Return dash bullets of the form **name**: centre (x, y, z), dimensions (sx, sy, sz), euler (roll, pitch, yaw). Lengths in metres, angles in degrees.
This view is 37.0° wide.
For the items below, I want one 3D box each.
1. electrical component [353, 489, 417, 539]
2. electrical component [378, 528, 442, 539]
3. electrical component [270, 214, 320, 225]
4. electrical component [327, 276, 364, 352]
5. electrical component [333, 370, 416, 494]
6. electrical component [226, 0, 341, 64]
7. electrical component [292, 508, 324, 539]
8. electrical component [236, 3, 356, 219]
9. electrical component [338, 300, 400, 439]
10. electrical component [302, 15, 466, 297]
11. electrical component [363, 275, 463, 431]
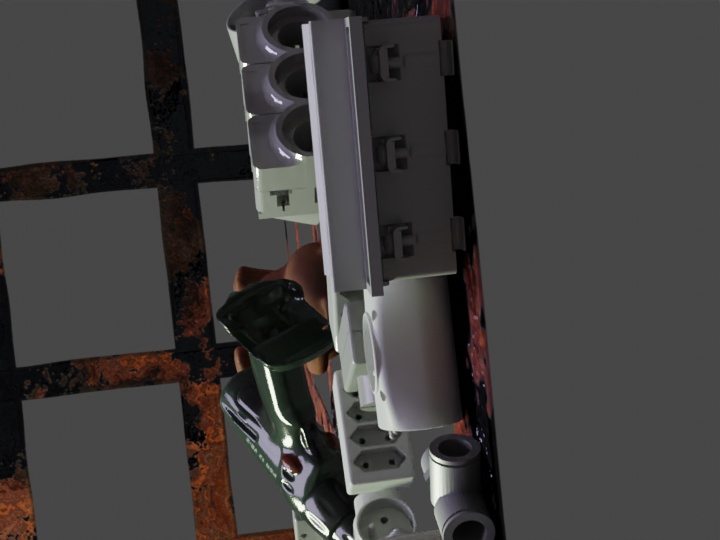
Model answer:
- **electrical component**: centre (0.016, 0.188, 0.800), dimensions (0.077, 0.043, 0.079), euler (91, 172, -51)
- **electrical component**: centre (0.035, 0.192, 0.595), dimensions (0.099, 0.048, 0.099), euler (100, 161, -68)
- **electrical component**: centre (-0.041, -0.091, 0.931), dimensions (0.108, 0.060, 0.108), euler (-165, 90, -81)
- **electrical component**: centre (0.000, 0.000, 0.741), dimensions (0.075, 0.047, 0.083), euler (-105, 11, -56)
- **electrical component**: centre (0.008, 0.121, 0.787), dimensions (0.075, 0.047, 0.083), euler (98, 165, -67)
- **electrical component**: centre (-0.061, -0.207, 0.898), dimensions (0.099, 0.099, 0.064), euler (-106, 6, -59)
- **electrical component**: centre (-0.016, 0.230, 0.951), dimensions (0.075, 0.083, 0.047), euler (-103, 9, -51)
- **electrical component**: centre (-0.038, -0.118, 0.774), dimensions (0.061, 0.089, 0.150), euler (93, 169, -54)
- **electrical component**: centre (0.016, 0.064, 0.655), dimensions (0.083, 0.047, 0.075), euler (102, 161, -72)
- **electrical component**: centre (0.011, -0.056, 0.504), dimensions (0.078, 0.063, 0.121), euler (-124, 28, -77)
- **electrical component**: centre (0.024, 0.040, 0.565), dimensions (0.079, 0.044, 0.077), euler (-175, 79, -84)
